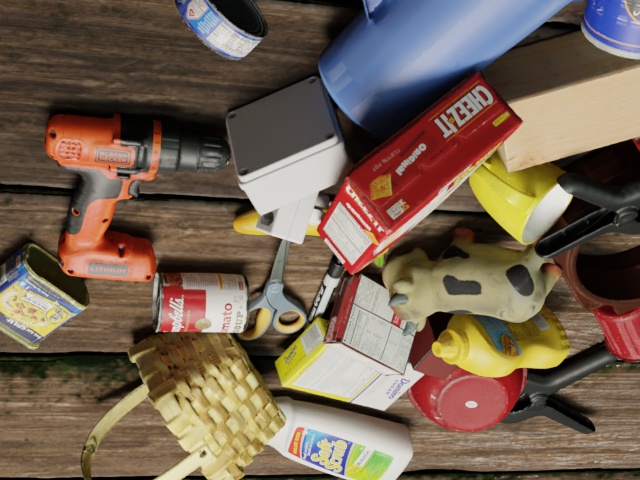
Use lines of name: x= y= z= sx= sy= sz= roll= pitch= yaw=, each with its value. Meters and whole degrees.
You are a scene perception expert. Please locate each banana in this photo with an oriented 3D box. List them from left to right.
banana: x=0.004 y=-0.011 z=1.190 sx=0.197 sy=0.037 sz=0.070 roll=16 pitch=124 yaw=-25

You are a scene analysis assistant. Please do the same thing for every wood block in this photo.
wood block: x=0.274 y=-0.154 z=1.086 sx=0.206 sy=0.090 sz=0.091 roll=-16 pitch=133 yaw=2

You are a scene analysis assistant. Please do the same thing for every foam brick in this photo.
foam brick: x=0.140 y=0.123 z=1.315 sx=0.053 sy=0.078 sz=0.051 roll=21 pitch=125 yaw=-26

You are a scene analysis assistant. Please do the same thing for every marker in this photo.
marker: x=0.007 y=0.065 z=1.272 sx=0.020 sy=0.020 sz=0.121 roll=7 pitch=130 yaw=-19

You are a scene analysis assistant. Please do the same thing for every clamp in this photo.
clamp: x=0.301 y=0.203 z=1.452 sx=0.209 sy=0.036 sz=0.165 roll=3 pitch=127 yaw=-11
clamp: x=0.310 y=-0.039 z=1.116 sx=0.171 sy=0.039 sz=0.120 roll=-15 pitch=147 yaw=-6

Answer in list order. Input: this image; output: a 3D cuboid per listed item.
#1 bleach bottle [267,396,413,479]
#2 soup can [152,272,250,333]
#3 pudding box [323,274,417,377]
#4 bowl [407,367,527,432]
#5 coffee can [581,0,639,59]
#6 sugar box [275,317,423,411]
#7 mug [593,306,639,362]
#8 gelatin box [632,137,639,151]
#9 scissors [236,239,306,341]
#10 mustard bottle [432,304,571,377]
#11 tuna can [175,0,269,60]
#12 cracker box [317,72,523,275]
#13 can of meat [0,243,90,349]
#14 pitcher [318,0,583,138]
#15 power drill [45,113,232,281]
bleach bottle: x=-0.004 y=0.265 z=1.424 sx=0.250 sy=0.068 sz=0.103 roll=19 pitch=125 yaw=-24
soup can: x=-0.136 y=0.071 z=1.213 sx=0.102 sy=0.068 sz=0.069 roll=2 pitch=131 yaw=-16
pudding box: x=0.064 y=0.102 z=1.270 sx=0.113 sy=0.090 sz=0.039 roll=30 pitch=159 yaw=-32
bowl: x=0.194 y=0.195 z=1.384 sx=0.162 sy=0.055 sz=0.162 roll=-1 pitch=120 yaw=-2
coffee can: x=0.307 y=-0.255 z=0.993 sx=0.102 sy=0.103 sz=0.140 roll=-6 pitch=132 yaw=-8
sugar box: x=0.041 y=0.157 z=1.334 sx=0.175 sy=0.048 sz=0.093 roll=19 pitch=126 yaw=-40
mug: x=0.400 y=0.087 z=1.336 sx=0.117 sy=0.093 sz=0.081 roll=-28 pitch=127 yaw=11
gelatin box: x=0.368 y=-0.123 z=1.136 sx=0.073 sy=0.089 sz=0.030 roll=-40 pitch=127 yaw=22
scissors: x=-0.037 y=0.058 z=1.240 sx=0.096 sy=0.016 sz=0.202 roll=8 pitch=138 yaw=-27
mustard bottle: x=0.207 y=0.118 z=1.275 sx=0.191 sy=0.096 sz=0.058 roll=-4 pitch=139 yaw=-39
tuna can: x=-0.089 y=-0.204 z=0.961 sx=0.086 sy=0.086 sz=0.034 roll=31 pitch=121 yaw=-34
cracker box: x=0.086 y=-0.059 z=1.031 sx=0.164 sy=0.072 sz=0.214 roll=-39 pitch=175 yaw=-13
can of meat: x=-0.316 y=0.061 z=1.169 sx=0.084 sy=0.057 sz=0.102 roll=-35 pitch=130 yaw=15
pitcher: x=0.108 y=-0.211 z=0.976 sx=0.243 sy=0.144 sz=0.149 roll=-39 pitch=85 yaw=26
power drill: x=-0.195 y=-0.044 z=1.103 sx=0.184 sy=0.057 sz=0.188 roll=6 pitch=127 yaw=-13
